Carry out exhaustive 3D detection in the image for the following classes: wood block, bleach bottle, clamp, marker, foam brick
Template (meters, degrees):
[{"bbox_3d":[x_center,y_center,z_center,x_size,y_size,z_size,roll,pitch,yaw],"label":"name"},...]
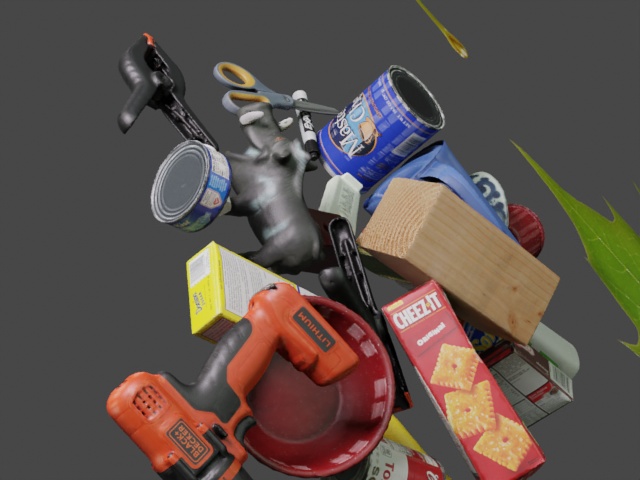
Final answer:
[{"bbox_3d":[0.155,0.024,1.171,0.205,0.090,0.091,34,-10,-30],"label":"wood block"},{"bbox_3d":[0.193,0.109,1.305,0.250,0.103,0.068,33,25,-17],"label":"bleach bottle"},{"bbox_3d":[-0.166,-0.153,1.144,0.120,0.039,0.171,30,34,-36],"label":"clamp"},{"bbox_3d":[-0.017,-0.146,1.372,0.020,0.020,0.121,27,36,-37],"label":"marker"},{"bbox_3d":[0.048,0.082,1.103,0.164,0.036,0.210,-84,153,-64],"label":"clamp"},{"bbox_3d":[-0.008,0.001,1.174,0.078,0.051,0.053,9,48,-51],"label":"foam brick"}]

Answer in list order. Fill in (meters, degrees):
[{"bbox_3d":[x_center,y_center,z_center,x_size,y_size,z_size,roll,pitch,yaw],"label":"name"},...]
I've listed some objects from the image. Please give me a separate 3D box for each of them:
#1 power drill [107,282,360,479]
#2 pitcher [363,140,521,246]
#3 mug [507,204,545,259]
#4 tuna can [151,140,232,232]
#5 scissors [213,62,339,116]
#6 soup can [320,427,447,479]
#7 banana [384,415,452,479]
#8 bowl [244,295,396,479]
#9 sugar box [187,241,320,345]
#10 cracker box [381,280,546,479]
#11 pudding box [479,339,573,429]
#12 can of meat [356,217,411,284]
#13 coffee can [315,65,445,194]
[{"bbox_3d":[-0.052,0.139,0.863,0.184,0.057,0.187,48,56,-5],"label":"power drill"},{"bbox_3d":[0.182,0.001,1.358,0.243,0.145,0.149,49,25,-9],"label":"pitcher"},{"bbox_3d":[0.265,0.013,1.529,0.081,0.093,0.117,-25,114,-56],"label":"mug"},{"bbox_3d":[-0.124,-0.051,1.033,0.033,0.086,0.086,26,37,-40],"label":"tuna can"},{"bbox_3d":[-0.059,-0.187,1.343,0.201,0.016,0.096,-15,64,-53],"label":"scissors"},{"bbox_3d":[0.059,0.219,0.989,0.102,0.069,0.068,28,35,-34],"label":"soup can"},{"bbox_3d":[0.112,0.240,1.080,0.197,0.037,0.069,44,10,-14],"label":"banana"},{"bbox_3d":[-0.017,0.133,0.952,0.162,0.055,0.162,5,71,-15],"label":"bowl"},{"bbox_3d":[-0.047,0.078,1.033,0.176,0.048,0.093,33,33,-36],"label":"sugar box"},{"bbox_3d":[0.153,0.161,1.125,0.214,0.072,0.164,61,1,18],"label":"cracker box"},{"bbox_3d":[0.233,0.172,1.275,0.113,0.090,0.039,40,32,-20],"label":"pudding box"},{"bbox_3d":[0.093,-0.001,1.243,0.057,0.084,0.102,44,-17,-30],"label":"can of meat"},{"bbox_3d":[0.075,-0.140,1.368,0.102,0.140,0.103,35,32,-26],"label":"coffee can"}]
